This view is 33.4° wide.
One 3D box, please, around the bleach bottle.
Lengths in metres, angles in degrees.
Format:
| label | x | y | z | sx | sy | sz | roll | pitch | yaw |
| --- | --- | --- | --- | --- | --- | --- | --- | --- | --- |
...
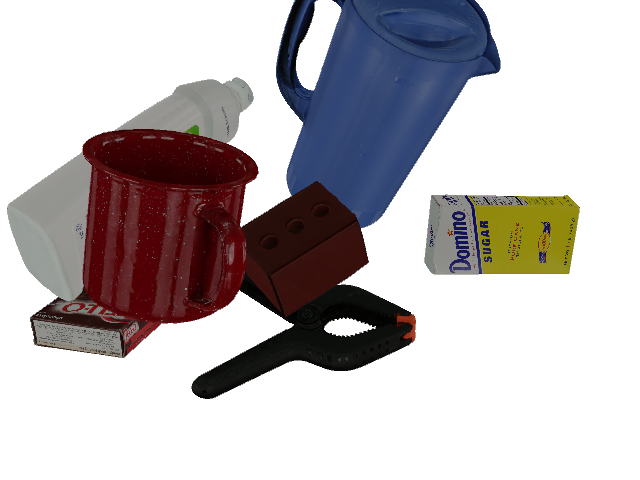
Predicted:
| label | x | y | z | sx | sy | sz | roll | pitch | yaw |
| --- | --- | --- | --- | --- | --- | --- | --- | --- | --- |
| bleach bottle | -0.154 | -0.061 | 0.943 | 0.068 | 0.102 | 0.250 | 33 | 58 | 25 |

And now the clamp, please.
| label | x | y | z | sx | sy | sz | roll | pitch | yaw |
| --- | --- | --- | --- | --- | --- | --- | --- | --- | --- |
| clamp | -0.017 | 0.088 | 1.004 | 0.210 | 0.164 | 0.036 | 6 | -42 | 9 |

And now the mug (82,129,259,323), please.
| label | x | y | z | sx | sy | sz | roll | pitch | yaw |
| --- | --- | --- | --- | --- | --- | --- | --- | --- | --- |
| mug | -0.077 | -0.003 | 0.571 | 0.093 | 0.081 | 0.117 | -10 | 29 | -41 |

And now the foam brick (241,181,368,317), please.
| label | x | y | z | sx | sy | sz | roll | pitch | yaw |
| --- | --- | --- | --- | --- | --- | --- | --- | --- | --- |
| foam brick | -0.013 | 0.006 | 0.762 | 0.078 | 0.051 | 0.053 | -33 | 49 | -15 |

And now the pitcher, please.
| label | x | y | z | sx | sy | sz | roll | pitch | yaw |
| --- | --- | --- | --- | --- | --- | --- | --- | --- | --- |
| pitcher | 0.042 | -0.129 | 0.994 | 0.144 | 0.149 | 0.243 | -12 | -34 | -32 |

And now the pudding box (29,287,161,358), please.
| label | x | y | z | sx | sy | sz | roll | pitch | yaw |
| --- | --- | --- | --- | --- | --- | --- | --- | --- | --- |
| pudding box | -0.239 | 0.086 | 1.145 | 0.114 | 0.039 | 0.090 | 4 | 21 | 20 |

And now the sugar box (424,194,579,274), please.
| label | x | y | z | sx | sy | sz | roll | pitch | yaw |
| --- | --- | --- | --- | --- | --- | --- | --- | --- | --- |
| sugar box | 0.219 | -0.007 | 1.298 | 0.176 | 0.093 | 0.048 | -2 | 23 | -10 |
